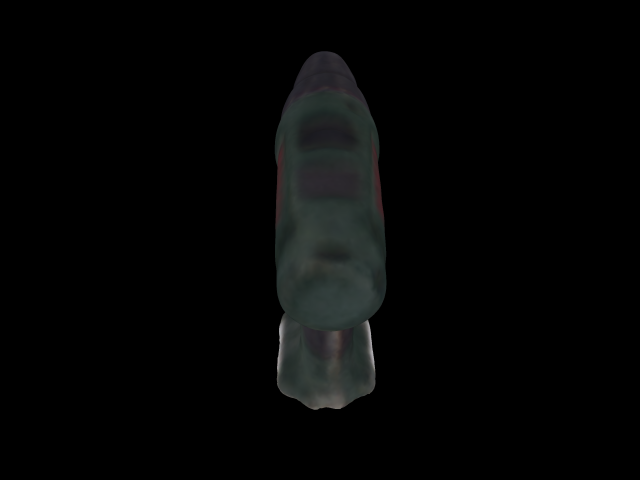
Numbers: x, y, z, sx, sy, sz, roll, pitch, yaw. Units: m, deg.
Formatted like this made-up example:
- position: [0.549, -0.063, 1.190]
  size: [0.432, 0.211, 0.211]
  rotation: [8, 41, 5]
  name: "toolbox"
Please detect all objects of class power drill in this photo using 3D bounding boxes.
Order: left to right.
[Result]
- position: [0.004, 0.001, 0.400]
  size: [0.075, 0.208, 0.229]
  rotation: [-1, 34, -1]
  name: "power drill"
